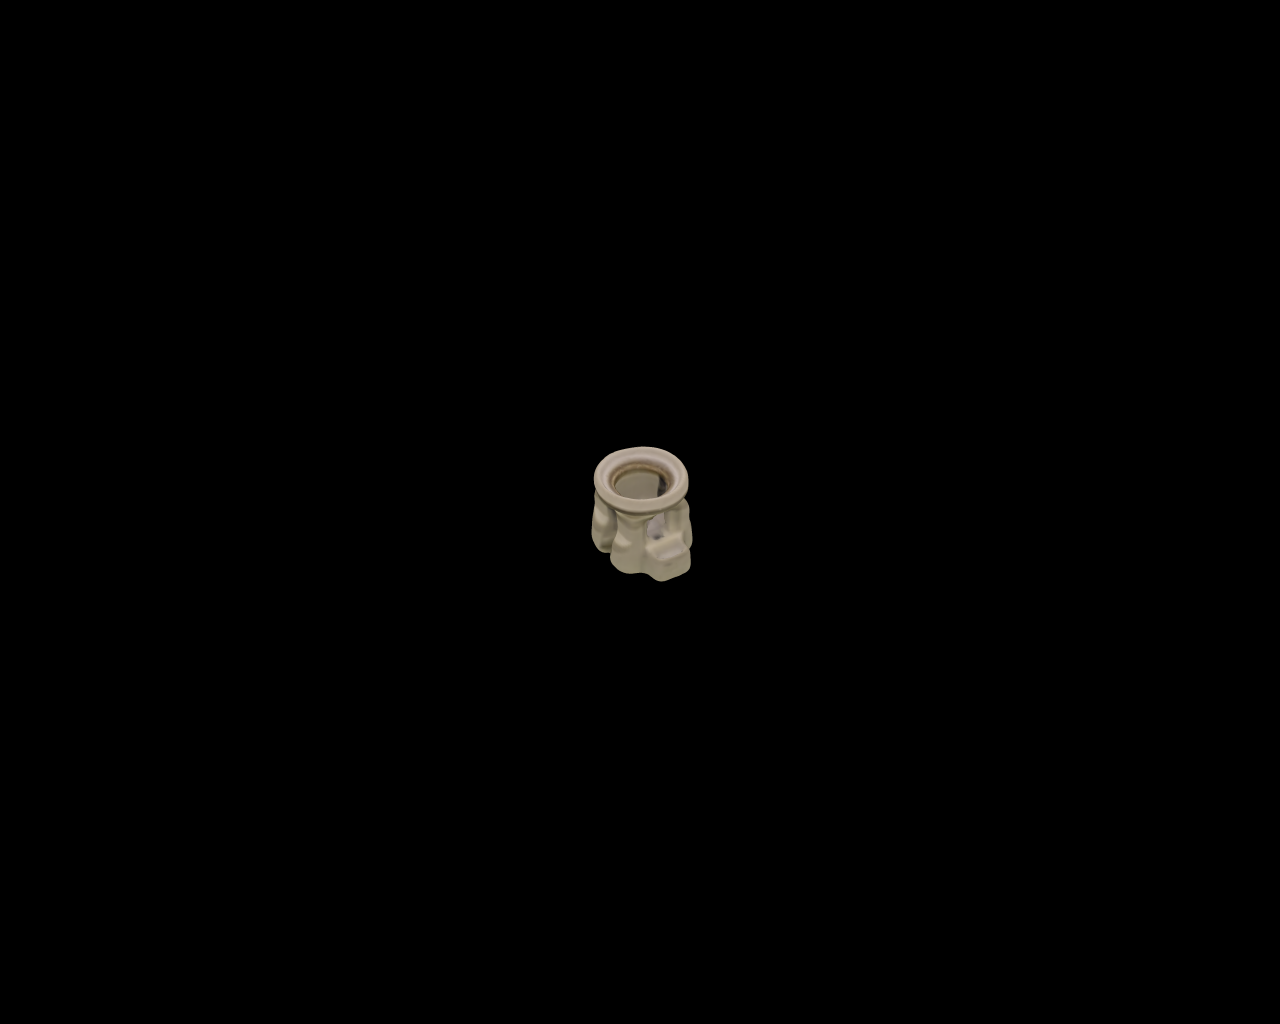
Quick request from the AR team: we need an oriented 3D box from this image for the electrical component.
[{"bbox_3d":[0.001,-0.003,0.650,0.058,0.056,0.078,-22,45,-23],"label":"electrical component"}]
